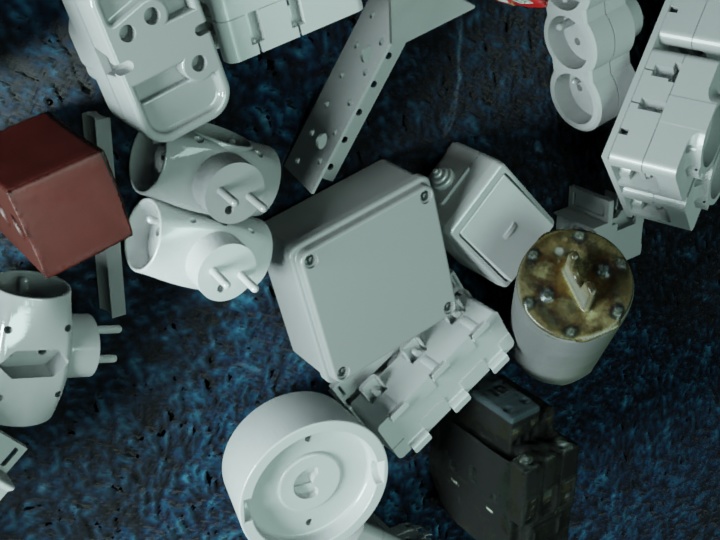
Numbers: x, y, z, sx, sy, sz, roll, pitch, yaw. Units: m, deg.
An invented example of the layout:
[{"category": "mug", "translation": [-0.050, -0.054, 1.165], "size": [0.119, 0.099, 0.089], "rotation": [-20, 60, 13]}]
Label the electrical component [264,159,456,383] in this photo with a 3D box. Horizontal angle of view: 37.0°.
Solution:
[{"category": "electrical component", "translation": [0.000, 0.000, 0.708], "size": [0.109, 0.056, 0.108], "rotation": [-30, 126, -22]}]

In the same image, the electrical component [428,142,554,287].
[{"category": "electrical component", "translation": [0.083, -0.040, 0.748], "size": [0.061, 0.061, 0.096], "rotation": [-53, 131, -4]}]

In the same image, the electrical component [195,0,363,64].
[{"category": "electrical component", "translation": [-0.051, -0.161, 0.597], "size": [0.089, 0.050, 0.055], "rotation": [-28, 126, -23]}]

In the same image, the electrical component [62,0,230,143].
[{"category": "electrical component", "translation": [-0.115, -0.122, 0.562], "size": [0.054, 0.059, 0.095], "rotation": [-32, 127, -21]}]

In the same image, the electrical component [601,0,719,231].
[{"category": "electrical component", "translation": [0.246, -0.134, 0.776], "size": [0.186, 0.060, 0.105], "rotation": [-66, 151, -10]}]

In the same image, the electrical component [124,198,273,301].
[{"category": "electrical component", "translation": [-0.086, -0.007, 0.626], "size": [0.077, 0.079, 0.043], "rotation": [9, 111, -39]}]

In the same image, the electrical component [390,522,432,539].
[{"category": "electrical component", "translation": [0.031, 0.239, 0.858], "size": [0.081, 0.042, 0.063], "rotation": [-10, 113, -34]}]

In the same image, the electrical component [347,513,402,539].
[{"category": "electrical component", "translation": [-0.017, 0.223, 0.808], "size": [0.056, 0.050, 0.089], "rotation": [35, 89, -41]}]

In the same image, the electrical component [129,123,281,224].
[{"category": "electrical component", "translation": [-0.080, -0.051, 0.609], "size": [0.077, 0.079, 0.044], "rotation": [9, 109, -39]}]

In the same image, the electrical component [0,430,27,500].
[{"category": "electrical component", "translation": [-0.250, 0.090, 0.561], "size": [0.078, 0.063, 0.121], "rotation": [-50, 131, -6]}]

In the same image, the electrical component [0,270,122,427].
[{"category": "electrical component", "translation": [-0.173, 0.043, 0.609], "size": [0.079, 0.043, 0.077], "rotation": [0, 111, -36]}]

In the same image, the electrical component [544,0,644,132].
[{"category": "electrical component", "translation": [0.173, -0.173, 0.756], "size": [0.074, 0.052, 0.138], "rotation": [-30, 126, -22]}]

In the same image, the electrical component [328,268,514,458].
[{"category": "electrical component", "translation": [0.047, 0.071, 0.773], "size": [0.121, 0.063, 0.078], "rotation": [-43, 130, -12]}]

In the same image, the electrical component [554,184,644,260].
[{"category": "electrical component", "translation": [0.189, -0.027, 0.846], "size": [0.064, 0.042, 0.081], "rotation": [-19, 122, -30]}]

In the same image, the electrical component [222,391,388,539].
[{"category": "electrical component", "translation": [-0.042, 0.134, 0.736], "size": [0.108, 0.060, 0.108], "rotation": [-12, 119, -23]}]
